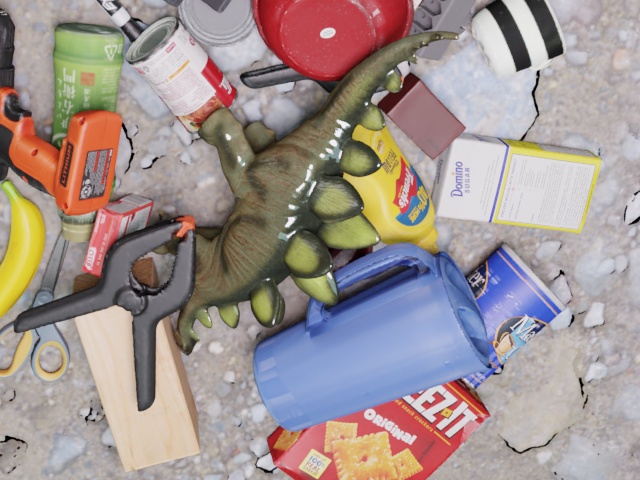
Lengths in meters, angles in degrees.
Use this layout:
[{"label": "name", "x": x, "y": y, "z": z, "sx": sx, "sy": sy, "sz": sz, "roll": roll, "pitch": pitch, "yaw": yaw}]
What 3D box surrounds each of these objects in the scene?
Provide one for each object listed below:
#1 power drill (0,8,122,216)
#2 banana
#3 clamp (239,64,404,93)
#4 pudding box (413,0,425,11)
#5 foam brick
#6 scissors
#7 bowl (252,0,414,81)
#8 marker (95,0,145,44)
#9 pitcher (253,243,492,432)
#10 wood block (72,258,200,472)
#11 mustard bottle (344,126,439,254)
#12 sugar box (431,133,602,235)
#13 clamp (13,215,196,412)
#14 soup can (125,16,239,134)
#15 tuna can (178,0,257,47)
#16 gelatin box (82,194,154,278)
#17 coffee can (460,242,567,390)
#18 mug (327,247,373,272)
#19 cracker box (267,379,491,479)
[{"label": "power drill", "x": -0.278, "y": -0.117, "z": 1.035, "sx": 0.188, "sy": 0.057, "sz": 0.184, "roll": 25, "pitch": 114, "yaw": 29}, {"label": "banana", "x": -0.343, "y": 0.034, "z": 1.144, "sx": 0.069, "sy": 0.037, "sz": 0.198, "roll": 28, "pitch": 102, "yaw": 1}, {"label": "clamp", "x": 0.009, "y": -0.205, "z": 1.117, "sx": 0.171, "sy": 0.039, "sz": 0.120, "roll": 8, "pitch": 117, "yaw": -14}, {"label": "pudding box", "x": 0.054, "y": -0.280, "z": 1.070, "sx": 0.113, "sy": 0.090, "sz": 0.039, "roll": 29, "pitch": 103, "yaw": -18}, {"label": "foam brick", "x": 0.109, "y": -0.134, "z": 1.154, "sx": 0.053, "sy": 0.051, "sz": 0.078, "roll": -44, "pitch": 111, "yaw": 7}, {"label": "scissors", "x": -0.291, "y": 0.078, "z": 1.178, "sx": 0.096, "sy": 0.016, "sz": 0.202, "roll": 33, "pitch": 101, "yaw": -21}, {"label": "bowl", "x": 0.010, "y": -0.212, "z": 1.035, "sx": 0.162, "sy": 0.055, "sz": 0.162, "roll": 4, "pitch": 130, "yaw": 4}, {"label": "marker", "x": -0.218, "y": -0.244, "z": 1.072, "sx": 0.020, "sy": 0.020, "sz": 0.121, "roll": -40, "pitch": 112, "yaw": 5}, {"label": "pitcher", "x": 0.049, "y": 0.109, "z": 1.140, "sx": 0.243, "sy": 0.144, "sz": 0.149, "roll": -24, "pitch": 76, "yaw": 17}, {"label": "wood block", "x": -0.201, "y": 0.137, "z": 1.175, "sx": 0.090, "sy": 0.091, "sz": 0.206, "roll": -14, "pitch": 112, "yaw": -4}, {"label": "mustard bottle", "x": 0.073, "y": -0.052, "z": 1.156, "sx": 0.058, "sy": 0.096, "sz": 0.191, "roll": -18, "pitch": 119, "yaw": 36}, {"label": "sugar box", "x": 0.219, "y": -0.065, "z": 1.203, "sx": 0.176, "sy": 0.048, "sz": 0.093, "roll": 8, "pitch": 108, "yaw": -9}, {"label": "clamp", "x": -0.184, "y": 0.067, "z": 1.078, "sx": 0.164, "sy": 0.036, "sz": 0.210, "roll": 42, "pitch": 102, "yaw": -14}, {"label": "soup can", "x": -0.139, "y": -0.166, "z": 1.079, "sx": 0.068, "sy": 0.068, "sz": 0.102, "roll": -38, "pitch": 122, "yaw": 4}, {"label": "tuna can", "x": -0.102, "y": -0.242, "z": 1.086, "sx": 0.086, "sy": 0.034, "sz": 0.086, "roll": -3, "pitch": 110, "yaw": -9}, {"label": "gelatin box", "x": -0.213, "y": -0.005, "z": 1.122, "sx": 0.030, "sy": 0.089, "sz": 0.073, "roll": 21, "pitch": 106, "yaw": 9}, {"label": "coffee can", "x": 0.195, "y": 0.087, "z": 1.221, "sx": 0.140, "sy": 0.103, "sz": 0.102, "roll": -43, "pitch": 111, "yaw": 7}, {"label": "mug", "x": -0.008, "y": 0.001, "z": 1.165, "sx": 0.117, "sy": 0.081, "sz": 0.093, "roll": -8, "pitch": 111, "yaw": -7}, {"label": "cracker box", "x": 0.069, "y": 0.223, "z": 1.265, "sx": 0.164, "sy": 0.072, "sz": 0.214, "roll": 42, "pitch": 98, "yaw": -20}]
